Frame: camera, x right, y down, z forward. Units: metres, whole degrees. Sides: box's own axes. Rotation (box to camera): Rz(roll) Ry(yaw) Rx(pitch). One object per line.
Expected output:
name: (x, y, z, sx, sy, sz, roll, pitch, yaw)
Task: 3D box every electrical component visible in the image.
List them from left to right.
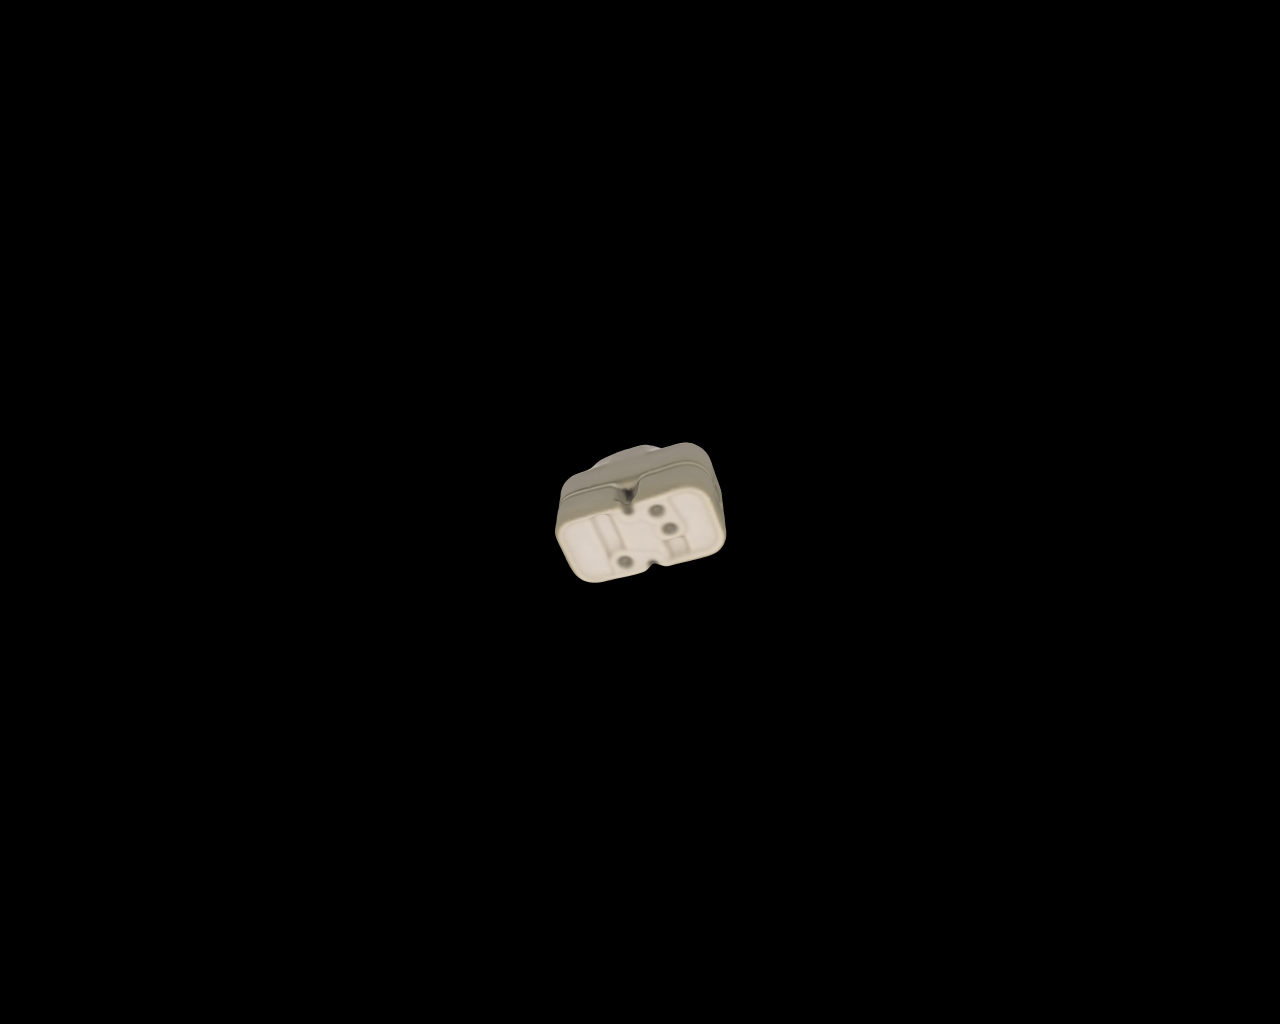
electrical component: (0.001, -0.003, 0.650, 0.095, 0.053, 0.059, -15, 36, 11)
